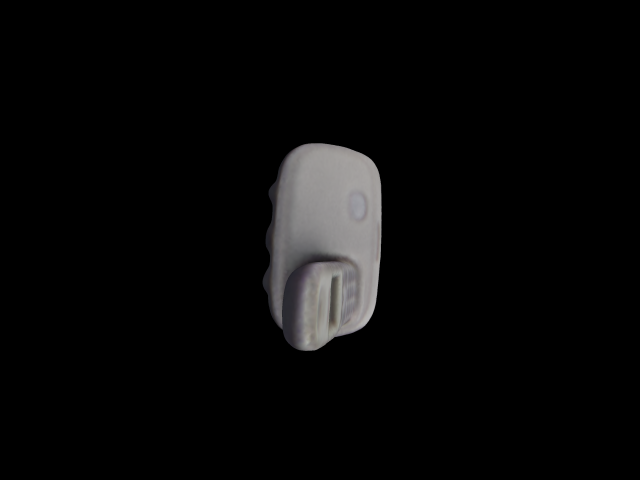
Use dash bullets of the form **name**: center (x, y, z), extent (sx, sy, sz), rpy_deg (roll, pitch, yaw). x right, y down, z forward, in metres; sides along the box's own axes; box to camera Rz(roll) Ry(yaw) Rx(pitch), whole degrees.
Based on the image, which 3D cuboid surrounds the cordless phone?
- **cordless phone**: center (0.004, 0.001, 0.400), extent (0.094, 0.185, 0.148), rpy_deg (0, 90, 0)
